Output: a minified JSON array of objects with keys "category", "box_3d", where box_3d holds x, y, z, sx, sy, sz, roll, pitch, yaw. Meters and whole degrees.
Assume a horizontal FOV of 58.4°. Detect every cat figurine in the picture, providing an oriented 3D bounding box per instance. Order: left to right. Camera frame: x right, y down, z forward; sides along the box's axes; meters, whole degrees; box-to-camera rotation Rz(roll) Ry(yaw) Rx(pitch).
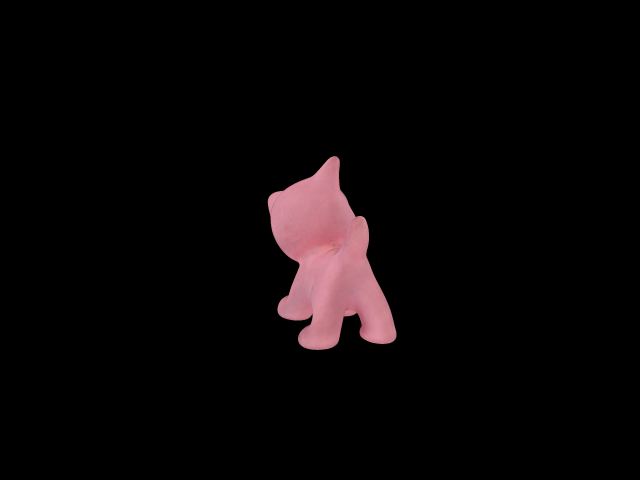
[{"category":"cat figurine","box_3d":[0.004,0.001,0.400,0.067,0.118,0.127,-4,11,-20]}]
